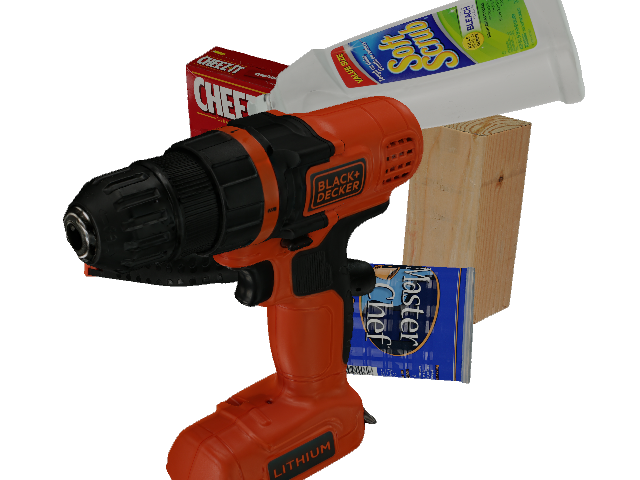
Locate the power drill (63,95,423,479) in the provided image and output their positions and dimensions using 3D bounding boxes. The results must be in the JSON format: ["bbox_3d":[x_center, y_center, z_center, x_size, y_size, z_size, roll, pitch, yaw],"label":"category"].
[{"bbox_3d":[-0.031,0.033,0.493,0.184,0.188,0.057,-19,37,-37],"label":"power drill"}]

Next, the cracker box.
[{"bbox_3d":[-0.076,-0.108,1.287,0.164,0.214,0.072,19,39,26],"label":"cracker box"}]

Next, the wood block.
[{"bbox_3d":[0.151,-0.026,1.121,0.090,0.206,0.090,21,26,39],"label":"wood block"}]

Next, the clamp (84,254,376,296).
[{"bbox_3d":[-0.065,0.013,0.779,0.209,0.036,0.165,-2,11,-14],"label":"clamp"}]

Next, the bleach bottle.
[{"bbox_3d":[0.066,-0.122,0.818,0.251,0.102,0.068,-15,-36,12],"label":"bleach bottle"}]

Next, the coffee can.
[{"bbox_3d":[0.066,0.072,0.953,0.140,0.103,0.102,3,0,9],"label":"coffee can"}]
